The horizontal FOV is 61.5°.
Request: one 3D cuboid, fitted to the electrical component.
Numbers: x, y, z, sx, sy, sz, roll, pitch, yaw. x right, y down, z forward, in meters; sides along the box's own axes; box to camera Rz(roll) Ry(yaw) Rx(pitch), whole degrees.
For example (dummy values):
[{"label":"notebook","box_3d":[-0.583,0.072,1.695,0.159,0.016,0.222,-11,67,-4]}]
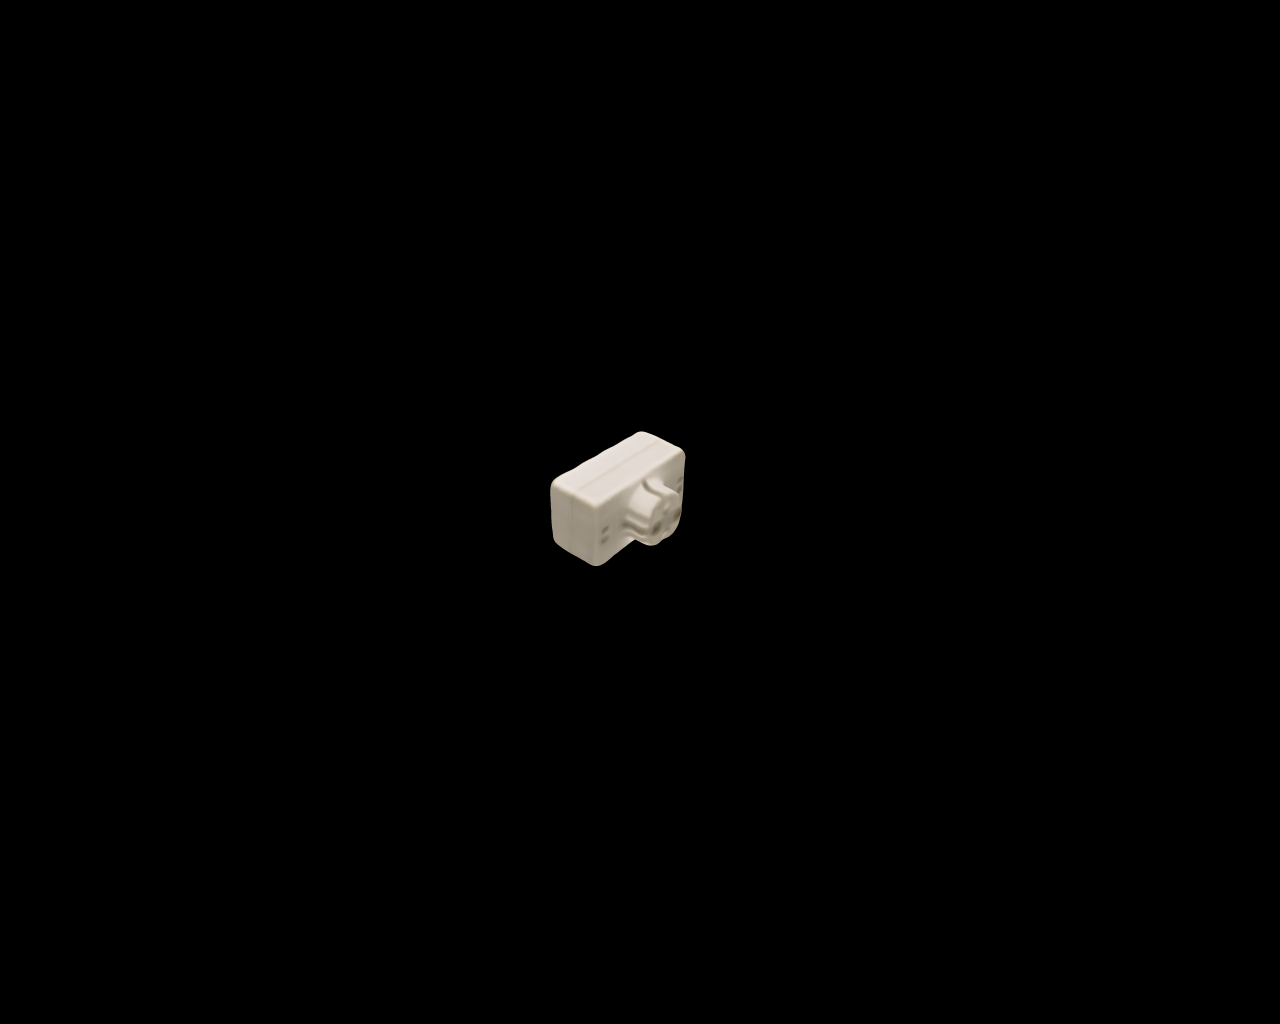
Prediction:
[{"label":"electrical component","box_3d":[0.001,-0.003,0.650,0.076,0.047,0.083,27,44,33]}]
